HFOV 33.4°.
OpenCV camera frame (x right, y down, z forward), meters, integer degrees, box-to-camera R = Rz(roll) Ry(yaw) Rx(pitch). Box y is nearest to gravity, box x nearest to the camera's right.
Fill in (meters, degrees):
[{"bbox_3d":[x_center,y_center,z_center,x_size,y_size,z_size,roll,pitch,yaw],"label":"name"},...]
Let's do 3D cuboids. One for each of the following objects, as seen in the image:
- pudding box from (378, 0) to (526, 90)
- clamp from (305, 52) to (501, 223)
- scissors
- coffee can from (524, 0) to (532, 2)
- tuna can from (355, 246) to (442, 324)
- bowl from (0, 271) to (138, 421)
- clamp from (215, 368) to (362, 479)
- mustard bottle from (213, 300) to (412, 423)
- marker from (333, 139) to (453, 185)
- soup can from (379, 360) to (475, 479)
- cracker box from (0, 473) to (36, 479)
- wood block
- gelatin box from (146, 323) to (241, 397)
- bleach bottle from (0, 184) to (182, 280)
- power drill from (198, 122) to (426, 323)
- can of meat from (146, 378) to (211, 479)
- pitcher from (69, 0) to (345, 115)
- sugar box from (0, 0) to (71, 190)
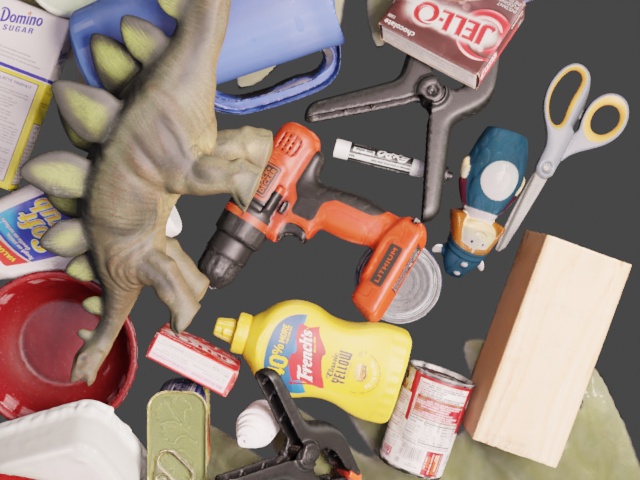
[{"bbox_3d":[0.126,-0.209,1.022,0.113,0.039,0.090,29,75,16],"label":"pudding box"},{"bbox_3d":[0.098,-0.144,1.048,0.164,0.036,0.210,35,84,4],"label":"clamp"},{"bbox_3d":[0.247,-0.075,1.074,0.096,0.016,0.202,14,93,-2],"label":"scissors"},{"bbox_3d":[0.198,-0.284,0.997,0.103,0.140,0.103,0,94,-1],"label":"coffee can"},{"bbox_3d":[0.079,0.041,1.069,0.086,0.034,0.086,0,94,-1],"label":"tuna can"},{"bbox_3d":[-0.257,0.107,1.054,0.162,0.055,0.162,0,96,-2],"label":"bowl"},{"bbox_3d":[-0.021,0.196,1.037,0.171,0.039,0.120,24,82,-43],"label":"clamp"},{"bbox_3d":[-0.012,0.111,1.060,0.191,0.058,0.096,16,98,-2],"label":"mustard bottle"},{"bbox_3d":[0.073,-0.078,1.066,0.121,0.020,0.020,14,93,1],"label":"marker"},{"bbox_3d":[0.105,0.179,1.061,0.068,0.068,0.102,19,94,-2],"label":"soup can"},{"bbox_3d":[-0.332,0.307,1.007,0.164,0.072,0.214,10,130,-1],"label":"cracker box"},{"bbox_3d":[0.217,0.103,1.047,0.090,0.091,0.206,20,93,-3],"label":"wood block"},{"bbox_3d":[-0.122,0.116,1.050,0.089,0.073,0.030,27,92,-3],"label":"gelatin box"},{"bbox_3d":[-0.270,-0.004,1.047,0.251,0.068,0.102,-23,95,3],"label":"bleach bottle"},{"bbox_3d":[-0.007,0.001,1.031,0.188,0.057,0.184,31,89,13],"label":"power drill"},{"bbox_3d":[-0.137,0.190,1.049,0.057,0.084,0.102,0,94,-2],"label":"can of meat"},{"bbox_3d":[-0.102,-0.198,1.012,0.243,0.145,0.149,-21,78,4],"label":"pitcher"},{"bbox_3d":[-0.312,-0.146,1.045,0.093,0.048,0.176,21,89,-2],"label":"sugar box"}]
